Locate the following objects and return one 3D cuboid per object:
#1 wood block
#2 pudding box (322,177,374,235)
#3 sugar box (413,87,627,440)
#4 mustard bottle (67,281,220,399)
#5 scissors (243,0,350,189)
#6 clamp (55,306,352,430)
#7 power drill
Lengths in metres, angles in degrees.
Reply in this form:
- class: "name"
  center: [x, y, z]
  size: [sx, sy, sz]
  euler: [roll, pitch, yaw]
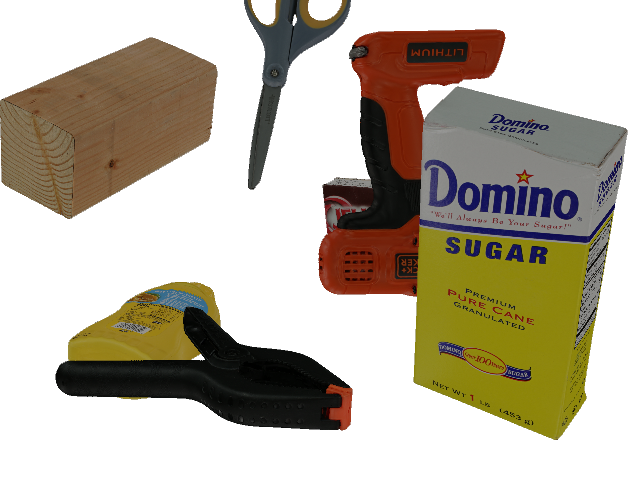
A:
- class: "wood block"
  center: [-0.198, -0.114, 1.024]
  size: [0.090, 0.091, 0.205]
  euler: [26, 37, 21]
- class: "pudding box"
  center: [0.061, -0.021, 1.181]
  size: [0.114, 0.090, 0.039]
  euler: [5, 22, 29]
- class: "sugar box"
  center: [0.098, 0.015, 0.558]
  size: [0.093, 0.176, 0.048]
  euler: [18, 42, 27]
- class: "mustard bottle"
  center: [-0.149, 0.083, 1.009]
  size: [0.096, 0.058, 0.191]
  euler: [9, 21, 18]
- class: "scissors"
  center: [-0.018, -0.139, 0.848]
  size: [0.096, 0.202, 0.016]
  euler: [-5, -16, -4]
- class: "clamp"
  center: [-0.067, 0.096, 0.801]
  size: [0.210, 0.036, 0.164]
  euler: [9, 19, 22]
- class: "power drill"
  center: [0.090, -0.052, 0.749]
  size: [0.184, 0.188, 0.057]
  euler: [-1, 5, -9]
